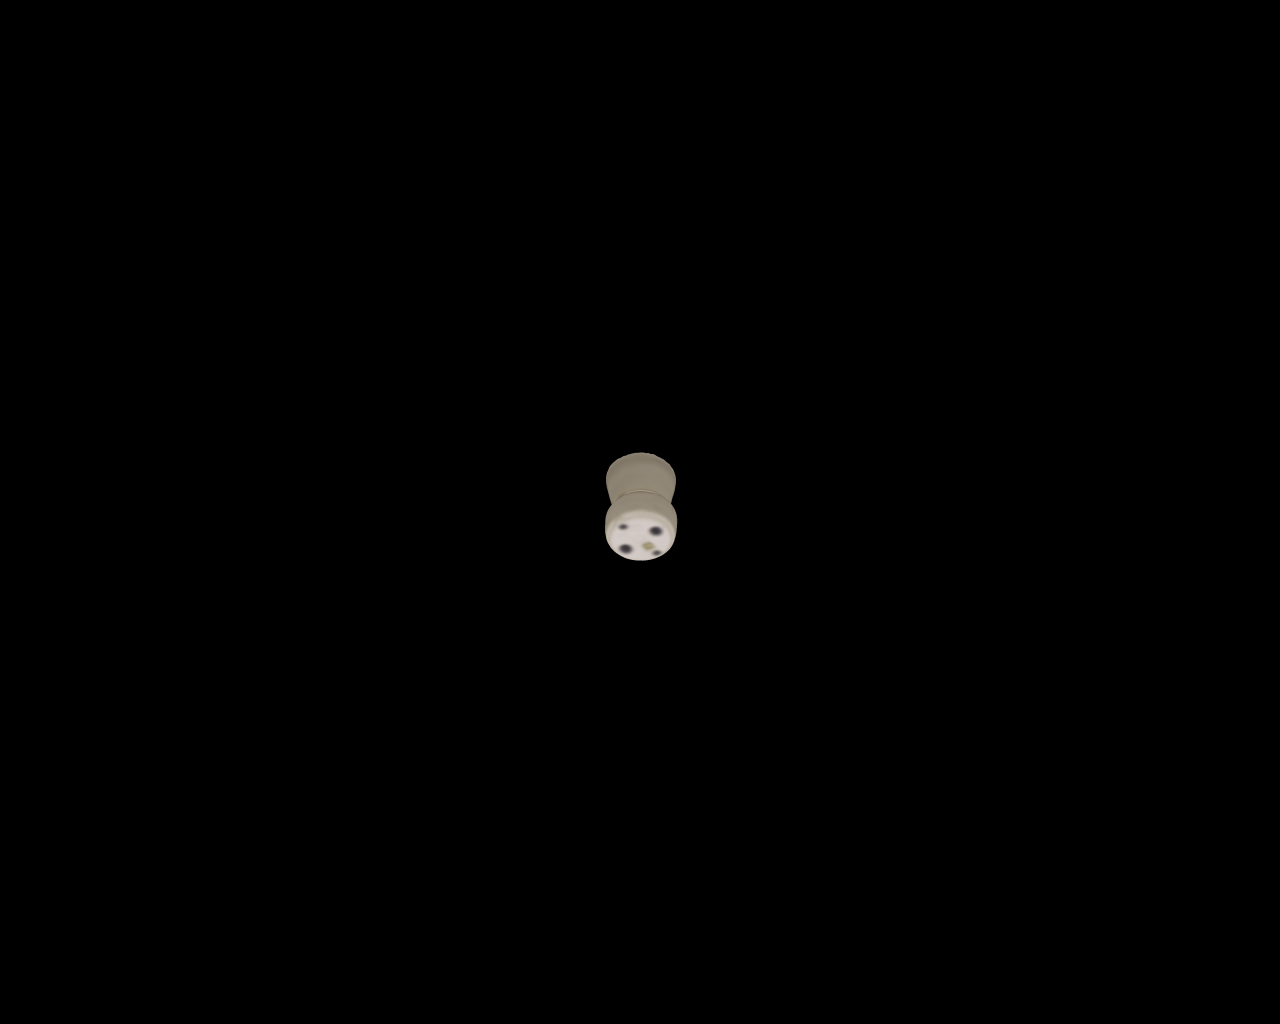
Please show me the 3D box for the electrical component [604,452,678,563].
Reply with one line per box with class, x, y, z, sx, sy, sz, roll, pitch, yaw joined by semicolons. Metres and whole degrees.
electrical component;0.001;-0.003;0.650;0.045;0.044;0.055;0;44;0
